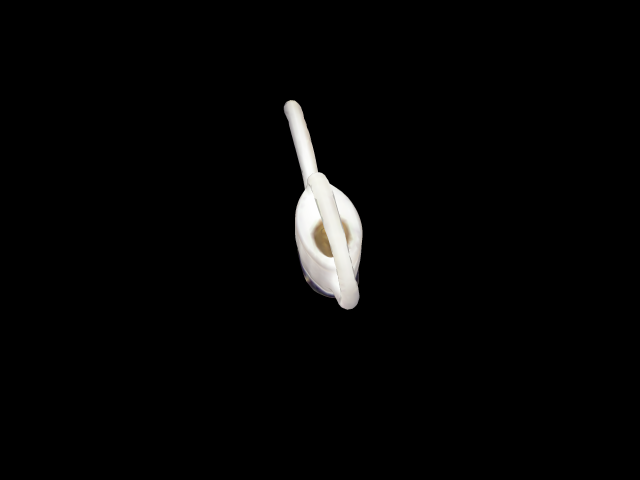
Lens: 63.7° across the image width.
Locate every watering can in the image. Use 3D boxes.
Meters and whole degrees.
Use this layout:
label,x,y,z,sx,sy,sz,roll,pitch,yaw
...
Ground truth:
label,x,y,z,sx,sy,sz,roll,pitch,yaw
watering can,0.003,-0.043,0.850,0.104,0.354,0.220,-14,-25,-6
